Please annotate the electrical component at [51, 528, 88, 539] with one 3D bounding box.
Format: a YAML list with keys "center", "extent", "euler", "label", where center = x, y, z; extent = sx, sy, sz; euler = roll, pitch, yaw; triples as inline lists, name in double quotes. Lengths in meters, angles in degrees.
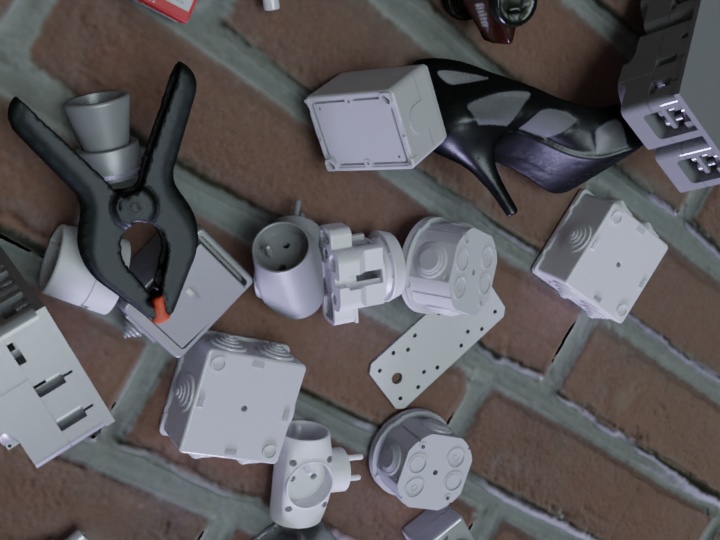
- center: [-0.232, 0.219, 0.806]
  extent: [0.061, 0.035, 0.035]
  euler: [-41, 119, -13]
  label: "electrical component"

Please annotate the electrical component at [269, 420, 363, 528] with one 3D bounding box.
- center: [-0.033, 0.166, 0.887]
  extent: [0.079, 0.044, 0.077]
  euler: [-1, 106, -27]
  label: "electrical component"

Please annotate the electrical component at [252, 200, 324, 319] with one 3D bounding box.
- center: [-0.051, -0.015, 0.814]
  extent: [0.077, 0.044, 0.079]
  euler: [78, 17, -61]
  label: "electrical component"

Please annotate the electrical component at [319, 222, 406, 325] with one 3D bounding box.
- center: [0.000, 0.000, 0.847]
  extent: [0.057, 0.058, 0.078]
  euler: [-10, 110, -22]
  label: "electrical component"

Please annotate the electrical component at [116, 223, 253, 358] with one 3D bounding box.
- center: [-0.135, 0.016, 0.779]
  extent: [0.096, 0.061, 0.061]
  euler: [-47, 120, -8]
  label: "electrical component"

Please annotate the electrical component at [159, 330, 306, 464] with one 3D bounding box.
- center: [-0.097, 0.099, 0.831]
  extent: [0.100, 0.048, 0.099]
  euler: [13, 98, -30]
  label: "electrical component"

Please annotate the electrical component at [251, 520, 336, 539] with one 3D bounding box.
- center: [-0.061, 0.251, 0.894]
  extent: [0.095, 0.054, 0.059]
  euler: [-35, 118, -14]
  label: "electrical component"

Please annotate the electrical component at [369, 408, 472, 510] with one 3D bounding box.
- center: [0.053, 0.164, 0.928]
  extent: [0.080, 0.051, 0.080]
  euler: [-8, 109, -25]
  label: "electrical component"

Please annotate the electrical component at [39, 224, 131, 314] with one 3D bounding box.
- center: [-0.192, -0.002, 0.748]
  extent: [0.047, 0.055, 0.055]
  euler: [19, 96, -27]
  label: "electrical component"

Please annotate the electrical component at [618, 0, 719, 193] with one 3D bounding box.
- center: [0.279, -0.169, 0.895]
  extent: [0.105, 0.060, 0.186]
  euler: [43, 53, -31]
  label: "electrical component"

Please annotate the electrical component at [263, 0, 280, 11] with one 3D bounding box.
- center: [-0.066, -0.215, 0.759]
  extent: [0.035, 0.035, 0.061]
  euler: [-16, 115, -23]
  label: "electrical component"

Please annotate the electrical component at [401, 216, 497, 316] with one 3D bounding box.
- center: [0.071, -0.002, 0.874]
  extent: [0.080, 0.051, 0.080]
  euler: [-16, 111, -51]
  label: "electrical component"

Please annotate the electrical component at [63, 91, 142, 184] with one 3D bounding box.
- center: [-0.175, -0.090, 0.735]
  extent: [0.045, 0.045, 0.055]
  euler: [-17, 113, -22]
  label: "electrical component"

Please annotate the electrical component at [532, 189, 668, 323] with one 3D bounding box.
- center: [0.217, -0.011, 0.961]
  extent: [0.100, 0.048, 0.099]
  euler: [32, 89, -32]
  label: "electrical component"

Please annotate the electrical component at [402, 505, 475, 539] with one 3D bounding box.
- center: [0.085, 0.256, 0.958]
  extent: [0.047, 0.077, 0.065]
  euler: [-35, 118, -14]
  label: "electrical component"

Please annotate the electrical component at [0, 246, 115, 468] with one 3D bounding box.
- center: [-0.224, 0.053, 0.691]
  extent: [0.062, 0.150, 0.089]
  euler: [-32, 117, -16]
  label: "electrical component"

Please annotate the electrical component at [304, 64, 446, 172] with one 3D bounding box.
- center: [0.009, -0.114, 0.803]
  extent: [0.061, 0.096, 0.061]
  euler: [-43, 124, -42]
  label: "electrical component"
